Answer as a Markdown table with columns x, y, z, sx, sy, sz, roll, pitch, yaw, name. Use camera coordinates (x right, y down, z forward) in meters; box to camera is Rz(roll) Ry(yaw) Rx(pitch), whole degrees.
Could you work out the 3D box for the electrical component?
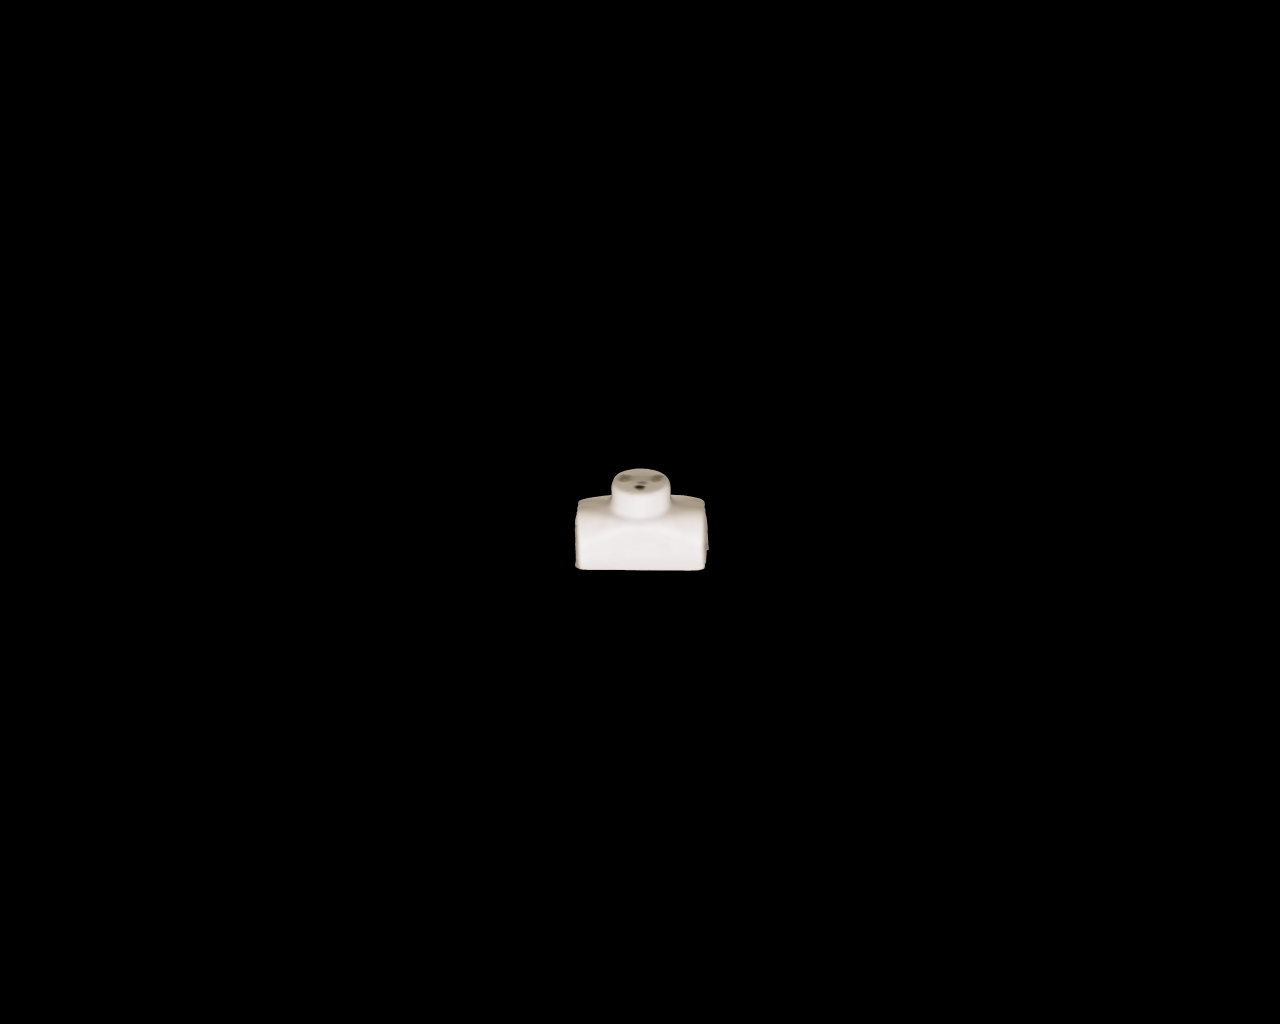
| x | y | z | sx | sy | sz | roll | pitch | yaw | name |
| --- | --- | --- | --- | --- | --- | --- | --- | --- | --- |
| 0.001 | -0.003 | 0.650 | 0.077 | 0.079 | 0.044 | 0 | 25 | 0 | electrical component |
